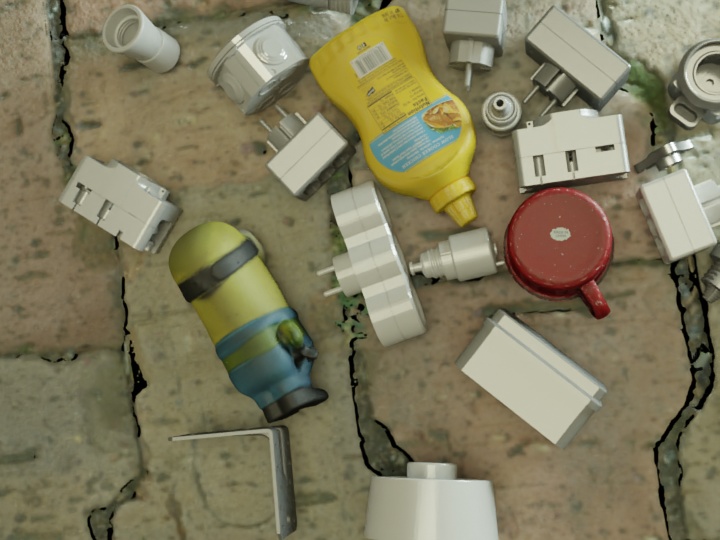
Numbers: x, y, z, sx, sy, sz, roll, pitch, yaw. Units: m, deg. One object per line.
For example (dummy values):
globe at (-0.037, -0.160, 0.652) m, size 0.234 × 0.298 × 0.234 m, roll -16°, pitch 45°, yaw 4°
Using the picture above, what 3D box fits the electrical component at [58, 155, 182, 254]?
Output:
electrical component at (-0.211, -0.062, 0.957) m, size 0.089 × 0.050 × 0.055 m, roll 31°, pitch 92°, yaw 10°

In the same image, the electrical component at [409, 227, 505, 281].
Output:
electrical component at (0.081, -0.010, 0.908) m, size 0.078 × 0.040 × 0.040 m, roll -13°, pitch 84°, yaw 9°

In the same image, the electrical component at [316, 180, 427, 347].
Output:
electrical component at (0.000, 0.000, 0.915) m, size 0.074 × 0.052 × 0.138 m, roll -20°, pitch 83°, yaw 8°

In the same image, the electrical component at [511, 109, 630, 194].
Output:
electrical component at (0.174, -0.099, 0.892) m, size 0.089 × 0.050 × 0.055 m, roll -8°, pitch 85°, yaw 10°

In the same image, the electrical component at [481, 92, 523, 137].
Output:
electrical component at (0.118, -0.133, 0.899) m, size 0.035 × 0.061 × 0.035 m, roll -1°, pitch 86°, yaw 10°

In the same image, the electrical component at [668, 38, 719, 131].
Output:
electrical component at (0.286, -0.155, 0.873) m, size 0.058 × 0.057 × 0.078 m, roll 39°, pitch 93°, yaw 10°

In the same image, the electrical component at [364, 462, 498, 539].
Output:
electrical component at (0.058, 0.186, 0.868) m, size 0.108 × 0.108 × 0.060 m, roll 0°, pitch 80°, yaw 10°

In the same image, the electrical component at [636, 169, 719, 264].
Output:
electrical component at (0.274, -0.050, 0.873) m, size 0.077 × 0.047 × 0.065 m, roll -22°, pitch 83°, yaw 8°

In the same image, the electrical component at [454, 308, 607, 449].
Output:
electrical component at (0.140, 0.085, 0.872) m, size 0.113 × 0.078 × 0.057 m, roll 38°, pitch 96°, yaw 10°

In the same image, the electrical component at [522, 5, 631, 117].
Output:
electrical component at (0.169, -0.162, 0.899) m, size 0.083 × 0.047 × 0.075 m, roll 42°, pitch 94°, yaw 10°

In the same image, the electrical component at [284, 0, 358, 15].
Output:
electrical component at (-0.031, -0.251, 0.942) m, size 0.081 × 0.043 × 0.043 m, roll 15°, pitch 89°, yaw 11°

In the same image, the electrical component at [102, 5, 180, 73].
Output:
electrical component at (-0.191, -0.202, 0.955) m, size 0.044 × 0.065 × 0.044 m, roll -7°, pitch 75°, yaw 25°

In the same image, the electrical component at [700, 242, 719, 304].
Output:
electrical component at (0.306, -0.007, 0.867) m, size 0.043 × 0.043 × 0.081 m, roll 39°, pitch 93°, yaw 10°

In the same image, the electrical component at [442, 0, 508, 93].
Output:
electrical component at (0.095, -0.189, 0.904) m, size 0.047 × 0.066 × 0.076 m, roll 7°, pitch 87°, yaw 10°

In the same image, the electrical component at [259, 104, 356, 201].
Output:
electrical component at (-0.055, -0.110, 0.934) m, size 0.066 × 0.047 × 0.076 m, roll -44°, pitch 82°, yaw 5°

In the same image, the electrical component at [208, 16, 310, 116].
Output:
electrical component at (-0.087, -0.176, 0.929) m, size 0.080 × 0.080 × 0.051 m, roll -40°, pitch 86°, yaw 5°
